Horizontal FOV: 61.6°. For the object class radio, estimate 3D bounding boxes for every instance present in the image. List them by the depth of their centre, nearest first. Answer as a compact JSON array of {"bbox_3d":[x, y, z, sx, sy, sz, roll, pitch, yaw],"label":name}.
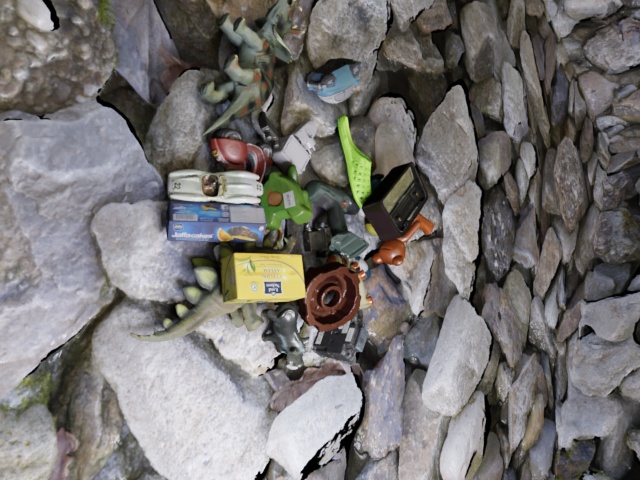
[{"bbox_3d":[0.217,-0.107,1.508,0.229,0.073,0.131,-49,116,-40],"label":"radio"}]

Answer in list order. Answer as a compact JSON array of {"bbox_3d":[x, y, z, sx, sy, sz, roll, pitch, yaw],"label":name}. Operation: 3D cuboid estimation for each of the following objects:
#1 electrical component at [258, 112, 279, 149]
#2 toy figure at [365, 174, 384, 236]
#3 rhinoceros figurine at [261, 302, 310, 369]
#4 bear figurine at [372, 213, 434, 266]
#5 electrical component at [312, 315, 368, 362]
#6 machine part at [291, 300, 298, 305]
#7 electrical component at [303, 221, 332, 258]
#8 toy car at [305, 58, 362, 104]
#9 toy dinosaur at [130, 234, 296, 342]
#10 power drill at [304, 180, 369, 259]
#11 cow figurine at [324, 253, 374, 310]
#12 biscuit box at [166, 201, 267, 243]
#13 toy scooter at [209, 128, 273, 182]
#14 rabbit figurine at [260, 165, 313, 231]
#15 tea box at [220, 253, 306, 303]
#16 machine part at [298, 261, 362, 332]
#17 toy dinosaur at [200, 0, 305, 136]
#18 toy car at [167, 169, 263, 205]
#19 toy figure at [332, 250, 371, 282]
[{"bbox_3d":[-0.124,-0.268,1.306,0.063,0.021,0.094,43,24,-54],"label":"electrical component"},{"bbox_3d":[0.170,-0.101,1.577,0.082,0.089,0.180,-4,82,-42],"label":"toy figure"},{"bbox_3d":[-0.075,0.223,1.275,0.073,0.112,0.190,-43,137,-44],"label":"rhinoceros figurine"},{"bbox_3d":[0.249,0.004,1.624,0.131,0.120,0.196,37,63,-42],"label":"bear figurine"},{"bbox_3d":[0.057,0.253,1.396,0.058,0.134,0.115,41,60,-39],"label":"electrical component"},{"bbox_3d":[-0.058,0.141,1.355,0.138,0.039,0.084,16,81,-46],"label":"machine part"},{"bbox_3d":[-0.003,-0.003,1.415,0.078,0.045,0.102,-1,87,-47],"label":"electrical component"},{"bbox_3d":[0.043,-0.423,1.456,0.162,0.109,0.102,-41,134,-30],"label":"toy car"},{"bbox_3d":[-0.195,0.102,1.176,0.198,0.105,0.471,57,46,-15],"label":"toy dinosaur"},{"bbox_3d":[0.060,-0.056,1.408,0.232,0.086,0.207,28,40,-46],"label":"power drill"},{"bbox_3d":[0.061,0.115,1.437,0.127,0.086,0.194,-27,125,-10],"label":"cow figurine"},{"bbox_3d":[-0.217,-0.036,1.122,0.203,0.062,0.059,1,47,-20],"label":"biscuit box"},{"bbox_3d":[-0.178,-0.171,1.229,0.183,0.075,0.135,12,79,-50],"label":"toy scooter"},{"bbox_3d":[-0.079,-0.092,1.289,0.159,0.121,0.170,70,15,15],"label":"rabbit figurine"},{"bbox_3d":[-0.119,0.081,1.134,0.169,0.068,0.098,1,75,-39],"label":"tea box"},{"bbox_3d":[0.022,0.139,1.338,0.179,0.056,0.179,-10,111,-28],"label":"machine part"},{"bbox_3d":[-0.157,-0.386,1.242,0.192,0.131,0.404,24,76,-42],"label":"toy dinosaur"},{"bbox_3d":[-0.221,-0.110,1.143,0.202,0.056,0.073,0,75,-16],"label":"toy car"},{"bbox_3d":[0.084,0.056,1.496,0.154,0.058,0.064,46,18,-32],"label":"toy figure"}]
